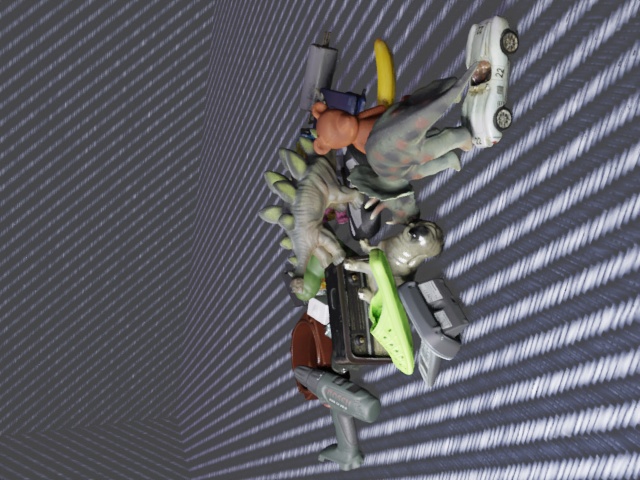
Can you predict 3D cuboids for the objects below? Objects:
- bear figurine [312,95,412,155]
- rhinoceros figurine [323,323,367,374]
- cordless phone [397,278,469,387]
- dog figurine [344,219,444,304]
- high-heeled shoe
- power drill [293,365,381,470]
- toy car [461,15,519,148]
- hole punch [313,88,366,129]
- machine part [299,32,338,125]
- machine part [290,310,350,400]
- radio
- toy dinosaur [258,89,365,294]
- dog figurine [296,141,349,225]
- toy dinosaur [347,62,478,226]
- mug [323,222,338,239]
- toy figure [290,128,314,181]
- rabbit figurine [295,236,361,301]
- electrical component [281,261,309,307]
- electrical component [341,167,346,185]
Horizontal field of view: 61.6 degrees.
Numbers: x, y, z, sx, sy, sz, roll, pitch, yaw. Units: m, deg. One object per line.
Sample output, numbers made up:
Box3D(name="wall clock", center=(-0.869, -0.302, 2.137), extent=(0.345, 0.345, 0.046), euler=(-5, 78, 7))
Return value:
Box3D(name="bear figurine", center=(0.089, -0.227, 1.072), extent=(0.132, 0.196, 0.120), euler=(163, 110, -64))
Box3D(name="rhinoceros figurine", center=(0.058, 0.210, 1.221), extent=(0.073, 0.112, 0.190), euler=(-138, 46, -62))
Box3D(name="cordless phone", center=(0.193, 0.171, 0.979), extent=(0.184, 0.089, 0.147), euler=(89, 164, -45))
Box3D(name="dog figurine", center=(0.167, 0.055, 1.028), extent=(0.191, 0.172, 0.121), euler=(-15, 34, 41))
Box3D(name="high-heeled shoe", center=(0.081, -0.123, 1.209), extent=(0.145, 0.086, 0.249), euler=(-52, 50, 48))
Box3D(name="power drill", center=(0.034, 0.405, 1.237), extent=(0.232, 0.086, 0.207), euler=(6, 98, 38))
Box3D(name="toy car", center=(0.264, -0.247, 0.850), extent=(0.074, 0.056, 0.201), euler=(-166, 79, -65))
Box3D(name="hole punch", center=(0.047, -0.305, 1.303), extent=(0.116, 0.092, 0.142), euler=(40, 121, 56))
Box3D(name="machine part", center=(-0.004, -0.428, 1.430), extent=(0.079, 0.079, 0.243), euler=(-129, 47, -55))
Box3D(name="machine part", center=(-0.005, 0.295, 1.388), extent=(0.201, 0.087, 0.201), euler=(120, 144, -48))
Box3D(name="radio", center=(0.088, 0.147, 1.131), extent=(0.073, 0.131, 0.229), euler=(141, 126, -62))
Box3D(name="toy dinosaur", center=(-0.012, -0.106, 1.103), extent=(0.105, 0.198, 0.471), euler=(-29, 39, 49))
Box3D(name="dog figurine", center=(-0.001, -0.140, 1.301), extent=(0.192, 0.108, 0.219), euler=(-134, 33, -74))
Box3D(name="toy dinosaur", center=(0.139, -0.155, 0.894), extent=(0.404, 0.192, 0.131), euler=(71, 176, -69))
Box3D(name="mug", center=(-0.003, -0.004, 1.418), extent=(0.107, 0.081, 0.109), euler=(-107, 22, -58))
Box3D(name="toy figure", center=(-0.036, -0.221, 1.492), extent=(0.089, 0.082, 0.180), euler=(-120, 32, -68))
Box3D(name="rabbit figurine", center=(-0.012, 0.062, 1.300), extent=(0.170, 0.121, 0.159), euler=(-52, 23, -3))
Box3D(name="electrical component", center=(-0.053, 0.117, 1.496), extent=(0.115, 0.058, 0.134), euler=(-22, 87, 63))
Box3D(name="electrical component", center=(0.083, -0.135, 1.270), extent=(0.102, 0.045, 0.078), euler=(-117, 8, -51))
